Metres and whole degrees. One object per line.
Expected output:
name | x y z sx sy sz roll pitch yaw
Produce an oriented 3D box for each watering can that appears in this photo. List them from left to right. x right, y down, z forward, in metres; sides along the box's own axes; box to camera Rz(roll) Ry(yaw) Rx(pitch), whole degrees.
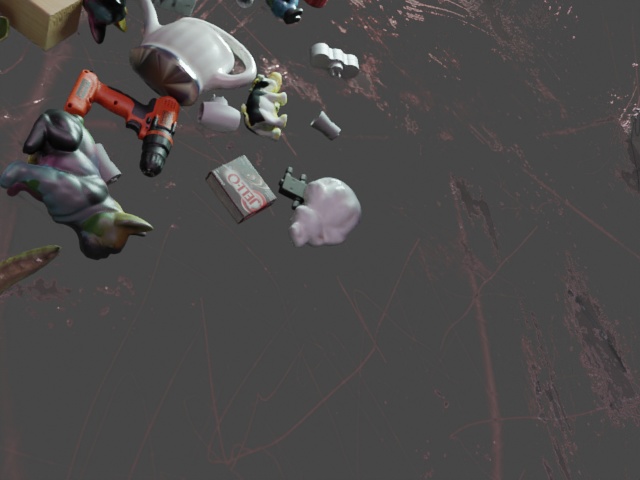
watering can | -0.301 -0.398 1.051 0.348 0.102 0.229 31 50 2

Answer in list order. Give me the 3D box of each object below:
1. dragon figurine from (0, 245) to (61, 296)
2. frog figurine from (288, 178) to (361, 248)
dragon figurine | -0.454 0.150 0.490 0.121 0.409 0.246 52 7 -18
frog figurine | 0.003 -0.052 1.027 0.161 0.122 0.137 -21 96 -52
